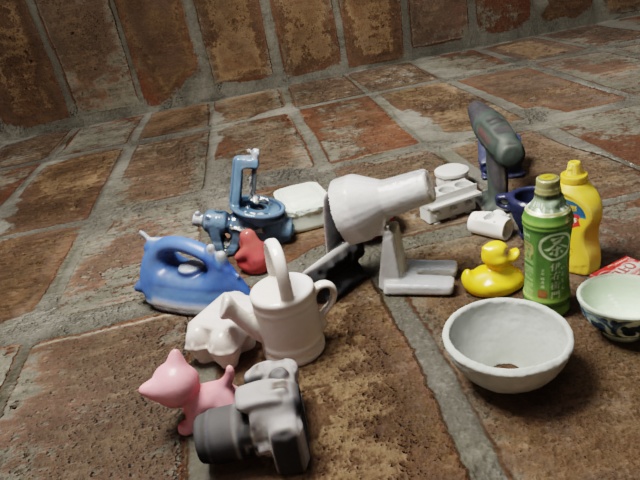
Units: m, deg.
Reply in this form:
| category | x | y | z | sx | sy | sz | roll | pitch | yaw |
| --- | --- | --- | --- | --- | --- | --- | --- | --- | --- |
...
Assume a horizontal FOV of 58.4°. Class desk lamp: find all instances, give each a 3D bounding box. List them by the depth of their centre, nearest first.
| category | x | y | z | sx | sy | sz | roll | pitch | yaw |
| --- | --- | --- | --- | --- | --- | --- | --- | --- | --- |
| desk lamp | 0.129 | -0.019 | 0.997 | 0.202 | 0.214 | 0.118 | -1 | 28 | 18 |

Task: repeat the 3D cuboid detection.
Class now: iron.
| category | x | y | z | sx | sy | sz | roll | pitch | yaw |
| --- | --- | --- | --- | --- | --- | --- | --- | --- | --- |
| iron | -0.232 | 0.053 | 1.066 | 0.257 | 0.142 | 0.119 | 5 | 30 | 28 |

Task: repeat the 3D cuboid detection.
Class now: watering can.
| category | x | y | z | sx | sy | sz | roll | pitch | yaw |
| --- | --- | --- | --- | --- | --- | --- | --- | --- | --- |
| watering can | -0.062 | 0.092 | 0.868 | 0.173 | 0.194 | 0.100 | -26 | 30 | -29 |

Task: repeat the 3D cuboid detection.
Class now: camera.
| category | x | y | z | sx | sy | sz | roll | pitch | yaw |
| --- | --- | --- | --- | --- | --- | --- | --- | --- | --- |
| camera | -0.088 | 0.220 | 0.727 | 0.137 | 0.101 | 0.143 | -11 | 26 | -2 |

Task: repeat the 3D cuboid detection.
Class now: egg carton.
| category | x | y | z | sx | sy | sz | roll | pitch | yaw |
| --- | --- | --- | --- | --- | --- | --- | --- | --- | --- |
| egg carton | -0.145 | 0.143 | 0.938 | 0.107 | 0.069 | 0.150 | 6 | 30 | 29 |

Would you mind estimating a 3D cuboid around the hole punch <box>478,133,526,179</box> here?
| category | x | y | z | sx | sy | sz | roll | pitch | yaw |
| --- | --- | --- | --- | --- | --- | --- | --- | --- | --- |
| hole punch | 0.441 | -0.205 | 1.393 | 0.108 | 0.091 | 0.101 | -3 | 27 | 14 |

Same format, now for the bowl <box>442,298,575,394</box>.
| category | x | y | z | sx | sy | sz | roll | pitch | yaw |
| --- | --- | --- | --- | --- | --- | --- | --- | --- | --- |
| bowl | 0.250 | 0.152 | 0.769 | 0.167 | 0.075 | 0.167 | -8 | 26 | 4 |

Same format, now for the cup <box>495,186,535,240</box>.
| category | x | y | z | sx | sy | sz | roll | pitch | yaw |
| --- | --- | --- | --- | --- | --- | --- | --- | --- | --- |
| cup | 0.391 | -0.045 | 1.088 | 0.117 | 0.095 | 0.092 | 7 | 31 | 31 |

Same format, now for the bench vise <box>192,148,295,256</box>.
| category | x | y | z | sx | sy | sz | roll | pitch | yaw |
| --- | --- | --- | --- | --- | --- | --- | --- | --- | --- |
| bench vise | -0.171 | -0.076 | 1.212 | 0.208 | 0.220 | 0.121 | -18 | 27 | -14 |

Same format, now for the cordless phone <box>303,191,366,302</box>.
| category | x | y | z | sx | sy | sz | roll | pitch | yaw |
| --- | --- | --- | --- | --- | --- | --- | --- | --- | --- |
| cordless phone | 0.009 | 0.004 | 1.027 | 0.093 | 0.185 | 0.148 | 11 | 34 | 37 |

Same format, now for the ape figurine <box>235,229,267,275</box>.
| category | x | y | z | sx | sy | sz | roll | pitch | yaw |
| --- | --- | --- | --- | --- | --- | --- | --- | --- | --- |
| ape figurine | -0.137 | 0.018 | 1.156 | 0.078 | 0.092 | 0.076 | -16 | 27 | -11 |

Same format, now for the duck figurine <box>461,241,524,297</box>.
| category | x | y | z | sx | sy | sz | roll | pitch | yaw |
| --- | --- | --- | --- | --- | --- | --- | --- | --- | --- |
| duck figurine | 0.288 | 0.043 | 0.960 | 0.104 | 0.086 | 0.077 | -11 | 26 | 0 |

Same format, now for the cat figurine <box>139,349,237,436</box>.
| category | x | y | z | sx | sy | sz | roll | pitch | yaw |
| --- | --- | --- | --- | --- | --- | --- | --- | --- | --- |
| cat figurine | -0.171 | 0.201 | 0.777 | 0.127 | 0.118 | 0.067 | -9 | 26 | 2 |

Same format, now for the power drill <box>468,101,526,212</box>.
| category | x | y | z | sx | sy | sz | roll | pitch | yaw |
| --- | --- | --- | --- | --- | --- | --- | --- | --- | --- |
| power drill | 0.368 | -0.174 | 1.225 | 0.075 | 0.209 | 0.229 | -11 | 26 | -2 |
